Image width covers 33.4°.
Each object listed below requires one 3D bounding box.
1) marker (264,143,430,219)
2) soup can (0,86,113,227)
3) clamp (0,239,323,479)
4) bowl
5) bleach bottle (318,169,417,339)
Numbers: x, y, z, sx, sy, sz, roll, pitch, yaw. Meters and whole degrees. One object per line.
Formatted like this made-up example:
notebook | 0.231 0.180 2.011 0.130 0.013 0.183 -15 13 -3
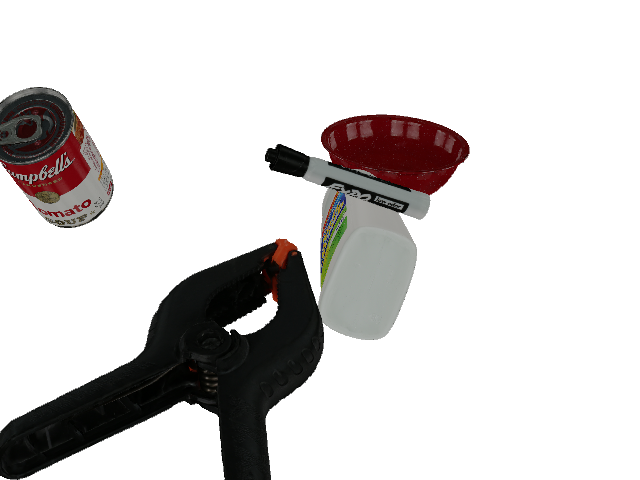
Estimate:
marker | 0.019 -0.041 0.735 0.121 0.020 0.020 18 -6 -18
soup can | -0.208 -0.062 0.830 0.068 0.068 0.102 0 -28 9
clamp | -0.041 0.063 0.460 0.120 0.039 0.171 26 48 20
bowl | 0.079 -0.084 1.167 0.162 0.055 0.162 3 28 -2
bleach bottle | 0.032 -0.003 0.993 0.068 0.103 0.251 18 15 -10
